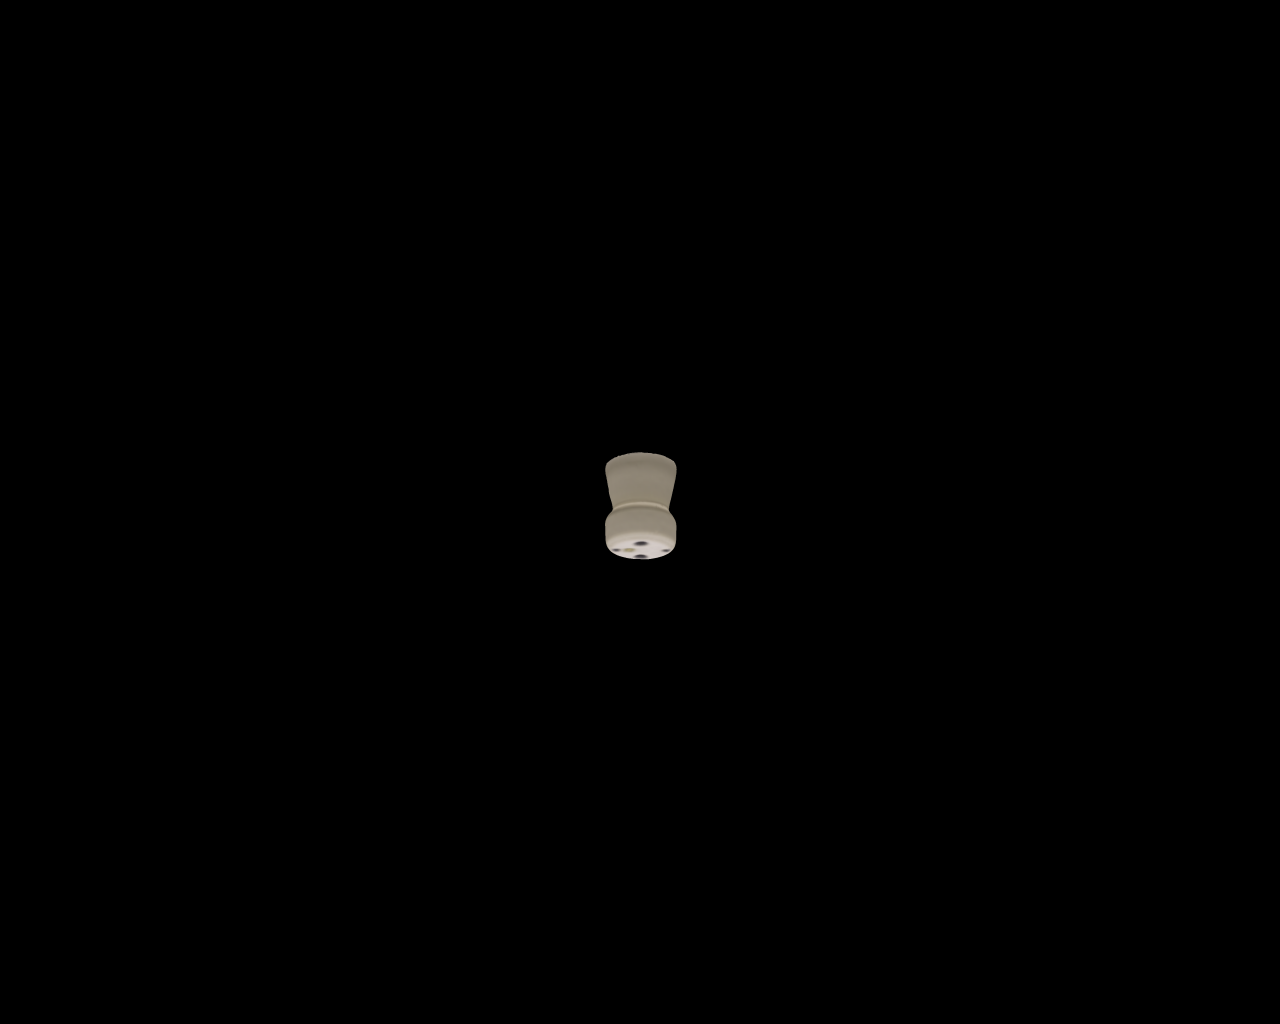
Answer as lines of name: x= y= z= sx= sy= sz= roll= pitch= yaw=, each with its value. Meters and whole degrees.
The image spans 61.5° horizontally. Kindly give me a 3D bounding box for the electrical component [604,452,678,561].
electrical component: x=0.001 y=-0.003 z=0.650 sx=0.045 sy=0.055 sz=0.044 roll=0 pitch=-21 yaw=0
